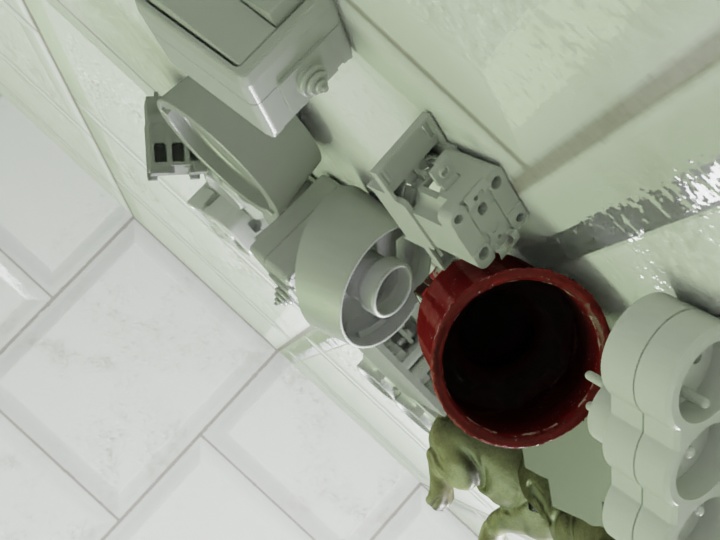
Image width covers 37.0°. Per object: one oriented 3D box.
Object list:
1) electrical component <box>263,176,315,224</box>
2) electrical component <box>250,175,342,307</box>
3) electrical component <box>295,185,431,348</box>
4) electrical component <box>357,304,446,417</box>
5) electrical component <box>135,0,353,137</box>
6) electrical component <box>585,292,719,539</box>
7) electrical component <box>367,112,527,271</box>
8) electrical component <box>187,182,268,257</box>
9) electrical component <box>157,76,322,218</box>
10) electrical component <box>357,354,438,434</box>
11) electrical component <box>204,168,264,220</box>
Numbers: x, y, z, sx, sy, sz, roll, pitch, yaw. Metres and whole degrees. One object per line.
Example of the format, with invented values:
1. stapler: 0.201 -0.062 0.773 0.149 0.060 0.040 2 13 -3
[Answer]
1. electrical component: -0.062 -0.058 0.862 0.079 0.044 0.077 41 170 9
2. electrical component: -0.034 -0.013 0.790 0.061 0.096 0.061 37 169 41
3. electrical component: 0.000 0.000 0.722 0.064 0.099 0.099 29 164 34
4. electrical component: 0.025 0.041 0.890 0.150 0.061 0.089 46 170 -19
5. electrical component: -0.052 -0.116 0.518 0.096 0.061 0.061 38 169 24
6. electrical component: 0.133 0.071 0.502 0.074 0.052 0.138 32 138 48
7. electrical component: 0.046 -0.034 0.541 0.064 0.042 0.081 30 165 46
8. electrical component: -0.115 -0.059 1.023 0.053 0.059 0.095 49 169 -33
9. electrical component: -0.073 -0.093 0.706 0.108 0.060 0.108 41 170 9
10. electrical component: 0.073 0.122 1.053 0.150 0.061 0.089 41 170 9
11. electrical component: -0.091 -0.070 0.929 0.079 0.044 0.077 47 170 -28
